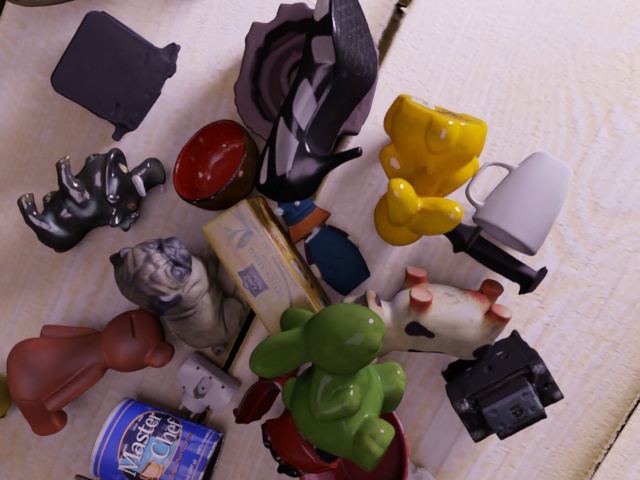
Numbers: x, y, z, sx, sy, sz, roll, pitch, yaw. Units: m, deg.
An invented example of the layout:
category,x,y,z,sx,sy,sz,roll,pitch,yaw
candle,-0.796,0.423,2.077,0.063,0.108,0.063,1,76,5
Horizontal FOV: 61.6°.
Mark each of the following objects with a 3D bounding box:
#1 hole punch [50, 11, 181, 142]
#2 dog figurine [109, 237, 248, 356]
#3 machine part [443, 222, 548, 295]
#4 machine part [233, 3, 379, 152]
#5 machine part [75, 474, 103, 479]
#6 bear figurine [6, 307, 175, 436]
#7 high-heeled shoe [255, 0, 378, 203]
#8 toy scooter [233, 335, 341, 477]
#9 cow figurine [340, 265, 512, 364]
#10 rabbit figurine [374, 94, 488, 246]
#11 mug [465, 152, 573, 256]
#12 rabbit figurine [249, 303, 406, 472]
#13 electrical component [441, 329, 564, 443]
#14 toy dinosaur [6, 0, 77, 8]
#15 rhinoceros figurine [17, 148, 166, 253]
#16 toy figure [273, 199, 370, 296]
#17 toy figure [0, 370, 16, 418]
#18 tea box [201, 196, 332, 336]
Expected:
category,x,y,z,sx,sy,sz,roll,pitch,yaw
hole punch,-0.253,-0.209,0.666,0.115,0.092,0.142,31,98,-29
dog figurine,-0.160,0.077,0.625,0.121,0.190,0.172,-27,95,9
machine part,0.199,0.016,0.634,0.139,0.084,0.039,33,79,1
machine part,-0.014,-0.190,0.646,0.179,0.056,0.179,1,96,6
machine part,-0.217,0.366,0.722,0.243,0.079,0.079,18,98,3
bear figurine,-0.290,0.155,0.702,0.196,0.131,0.120,-15,57,-20
high-heeled shoe,-0.016,-0.167,0.601,0.145,0.086,0.248,-11,75,36
toy scooter,-0.049,0.219,0.671,0.135,0.075,0.184,-46,55,20
cow figurine,0.114,0.100,0.645,0.195,0.085,0.127,8,121,-6
rabbit figurine,0.117,-0.062,0.611,0.122,0.162,0.173,20,116,-8
mug,0.231,-0.053,0.625,0.110,0.081,0.107,36,90,7
rabbit figurine,0.018,0.123,0.556,0.159,0.121,0.170,19,130,20
electrical component,0.207,0.169,0.620,0.115,0.134,0.058,-33,95,7
toy dinosaur,-0.164,-0.411,0.618,0.198,0.105,0.471,44,90,8
rhinoceros figurine,-0.286,-0.053,0.684,0.190,0.073,0.112,-30,91,10
toy figure,-0.002,-0.002,0.664,0.154,0.064,0.058,51,137,4
toy figure,-0.502,0.238,0.735,0.180,0.089,0.082,-23,101,7
tea box,-0.061,0.034,0.655,0.068,0.098,0.169,-34,90,9
